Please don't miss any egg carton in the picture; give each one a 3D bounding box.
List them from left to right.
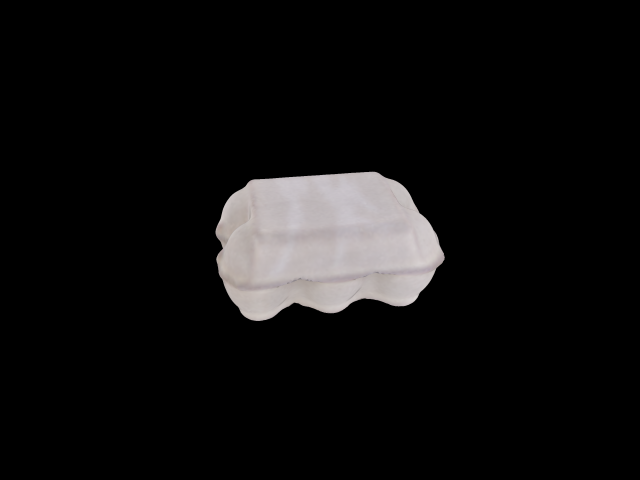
[{"bbox_3d":[0.004,0.001,0.400,0.150,0.069,0.107,-6,32,-9],"label":"egg carton"}]
